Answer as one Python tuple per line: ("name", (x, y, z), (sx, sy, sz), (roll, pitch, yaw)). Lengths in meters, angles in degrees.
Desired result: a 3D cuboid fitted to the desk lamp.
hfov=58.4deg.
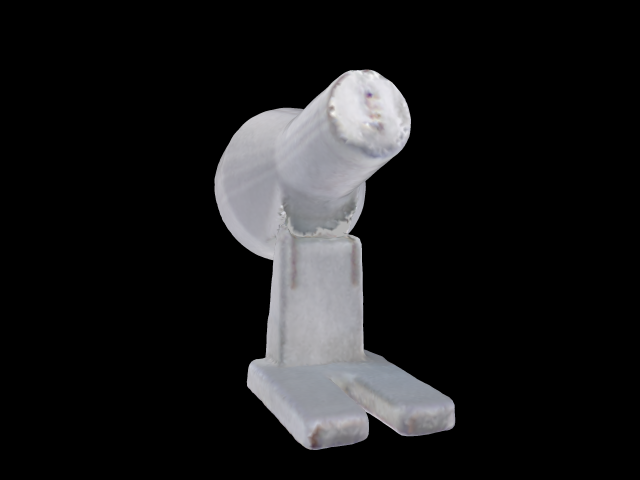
("desk lamp", (0.004, 0.001, 0.400), (0.118, 0.213, 0.202), (-2, 5, -23))
